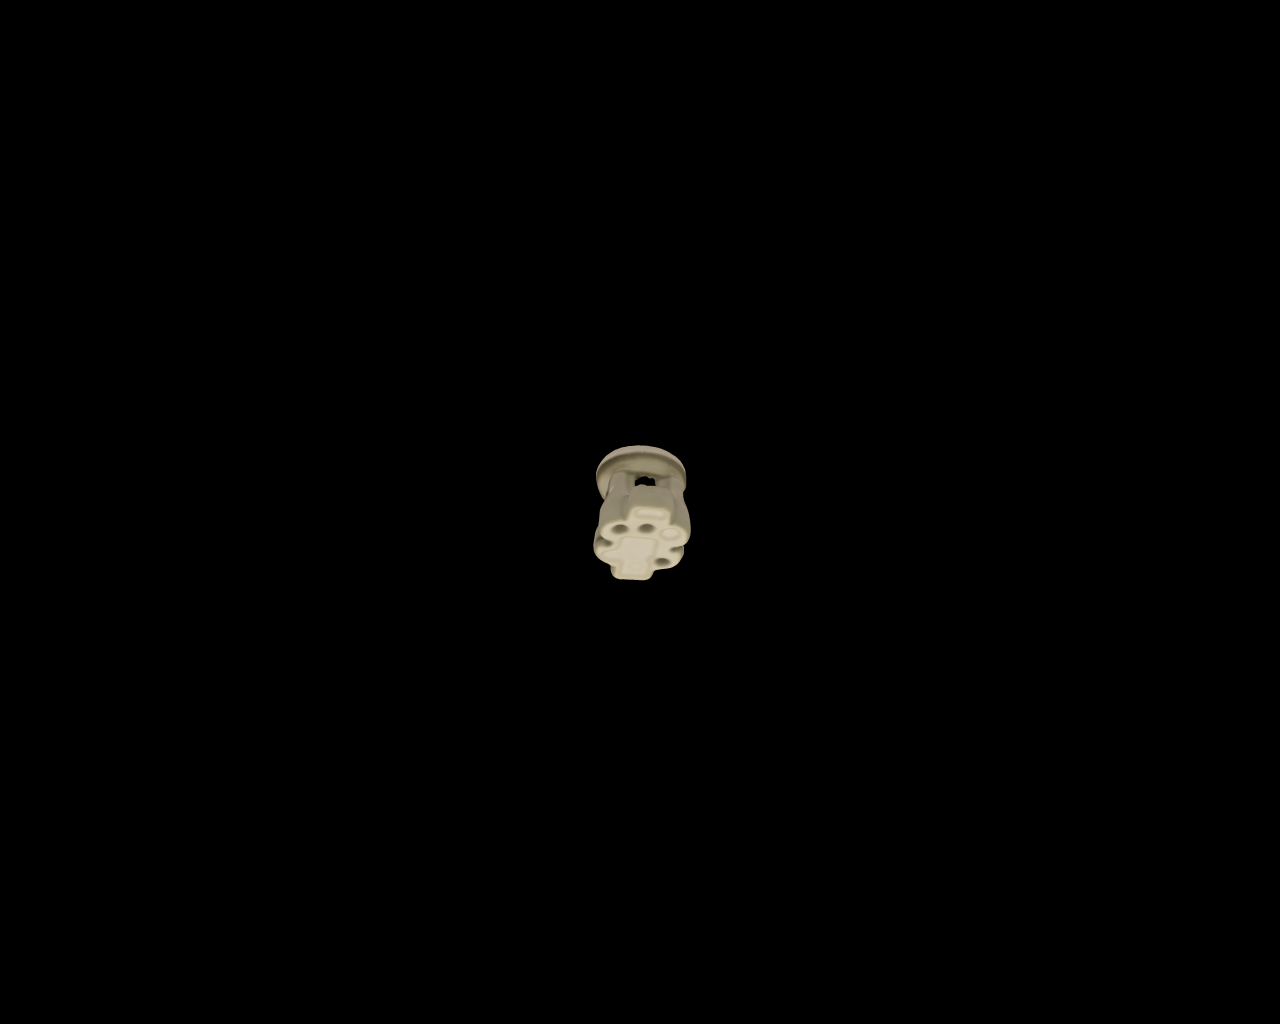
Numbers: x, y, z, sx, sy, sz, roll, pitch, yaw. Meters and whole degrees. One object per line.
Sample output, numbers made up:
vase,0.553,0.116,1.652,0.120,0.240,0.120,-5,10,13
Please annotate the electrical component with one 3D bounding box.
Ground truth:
electrical component,0.001,-0.003,0.650,0.058,0.057,0.078,6,-36,-8
